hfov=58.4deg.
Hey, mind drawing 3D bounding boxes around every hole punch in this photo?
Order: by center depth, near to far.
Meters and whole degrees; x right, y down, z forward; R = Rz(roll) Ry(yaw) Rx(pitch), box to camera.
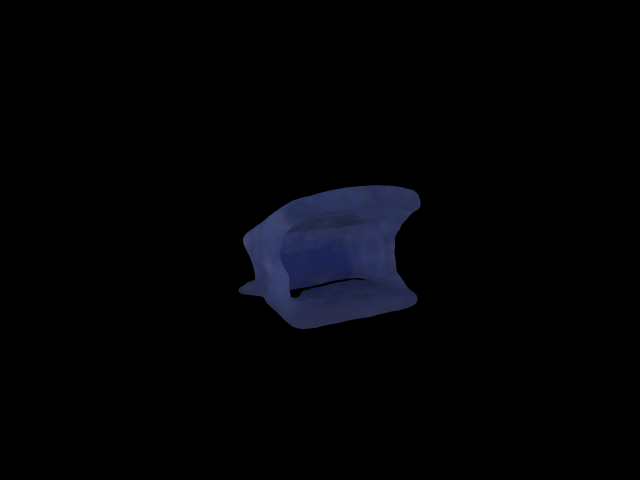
[{"bbox_3d":[0.004,0.001,0.400,0.109,0.091,0.100,-8,18,-26],"label":"hole punch"}]
